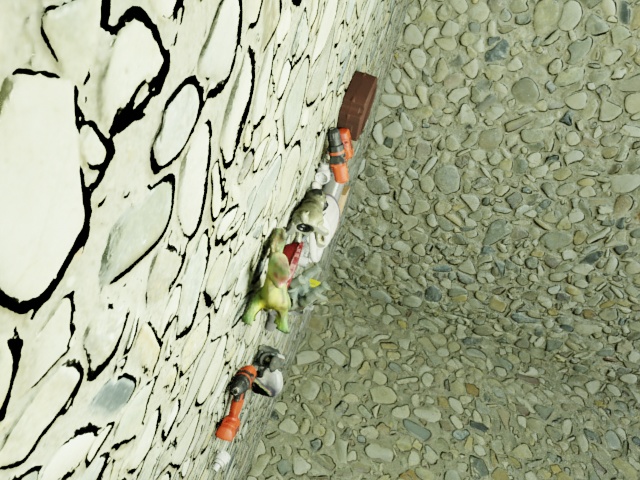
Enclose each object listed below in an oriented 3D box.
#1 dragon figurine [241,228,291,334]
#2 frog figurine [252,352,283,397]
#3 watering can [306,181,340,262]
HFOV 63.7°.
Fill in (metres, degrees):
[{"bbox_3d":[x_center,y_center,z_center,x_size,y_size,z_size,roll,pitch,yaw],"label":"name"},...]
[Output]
[{"bbox_3d":[-0.110,0.092,1.273,0.410,0.122,0.243,-171,-87,-82],"label":"dragon figurine"},{"bbox_3d":[-0.177,0.499,1.928,0.163,0.123,0.134,-52,145,-36],"label":"frog figurine"},{"bbox_3d":[0.005,-0.089,1.767,0.229,0.104,0.339,-66,163,-53],"label":"watering can"}]
